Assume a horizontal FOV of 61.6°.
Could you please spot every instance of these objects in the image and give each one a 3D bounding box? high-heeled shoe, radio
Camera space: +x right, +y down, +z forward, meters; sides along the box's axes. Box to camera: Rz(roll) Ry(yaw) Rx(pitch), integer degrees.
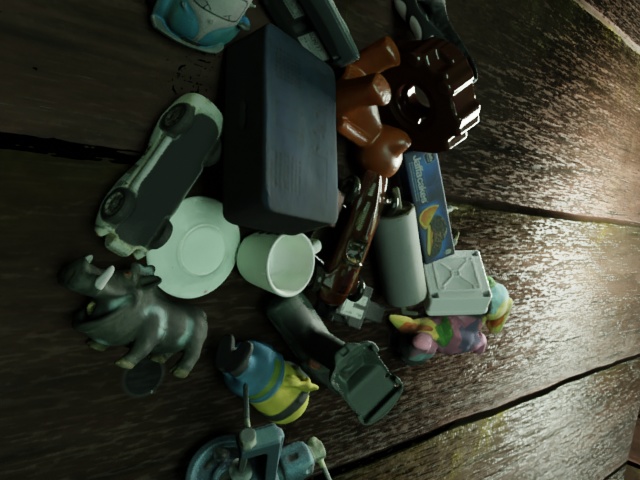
[{"bbox_3d":[0.189,-0.346,0.812,0.086,0.145,0.248,-2,104,-44],"label":"high-heeled shoe"},{"bbox_3d":[-0.044,-0.125,0.649,0.131,0.073,0.229,15,69,-47],"label":"radio"}]

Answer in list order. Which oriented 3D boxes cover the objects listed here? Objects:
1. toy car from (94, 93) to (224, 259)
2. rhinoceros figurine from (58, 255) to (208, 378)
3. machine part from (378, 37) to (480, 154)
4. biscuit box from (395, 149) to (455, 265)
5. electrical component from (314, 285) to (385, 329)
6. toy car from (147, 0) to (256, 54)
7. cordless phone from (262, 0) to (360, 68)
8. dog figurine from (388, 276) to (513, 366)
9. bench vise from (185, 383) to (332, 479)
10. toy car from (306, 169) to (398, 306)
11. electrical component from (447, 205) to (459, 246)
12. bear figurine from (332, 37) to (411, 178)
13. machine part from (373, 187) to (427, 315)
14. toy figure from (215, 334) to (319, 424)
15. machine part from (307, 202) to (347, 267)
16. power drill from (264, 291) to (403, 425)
[{"bbox_3d":[-0.175,-0.072,0.603,0.201,0.056,0.073,-60,139,-13],"label":"toy car"},{"bbox_3d":[-0.203,0.084,0.602,0.190,0.073,0.112,37,76,-42],"label":"rhinoceros figurine"},{"bbox_3d":[0.149,-0.210,0.797,0.056,0.180,0.179,-40,125,-25],"label":"machine part"},{"bbox_3d":[0.174,-0.063,0.909,0.063,0.059,0.202,-20,110,-11],"label":"biscuit box"},{"bbox_3d":[0.051,0.101,0.863,0.119,0.048,0.074,19,88,-44],"label":"electrical component"},{"bbox_3d":[-0.110,-0.288,0.578,0.109,0.103,0.161,13,93,-45],"label":"toy car"},{"bbox_3d":[0.020,-0.331,0.710,0.146,0.089,0.184,52,53,-38],"label":"cordless phone"},{"bbox_3d":[0.233,0.149,0.996,0.219,0.109,0.191,5,121,-40],"label":"dog figurine"},{"bbox_3d":[-0.080,0.300,0.707,0.224,0.129,0.240,-6,138,-18],"label":"bench vise"},{"bbox_3d":[0.049,0.000,0.770,0.089,0.053,0.202,21,95,-28],"label":"toy car"},{"bbox_3d":[0.219,-0.021,0.992,0.078,0.045,0.102,-27,118,-37],"label":"electrical component"},{"bbox_3d":[0.083,-0.165,0.773,0.195,0.132,0.120,48,46,-33],"label":"bear figurine"},{"bbox_3d":[0.130,0.024,0.898,0.079,0.079,0.242,-32,121,-34],"label":"machine part"},{"bbox_3d":[-0.079,0.193,0.743,0.089,0.082,0.180,-45,138,-1],"label":"toy figure"},{"bbox_3d":[-0.002,-0.002,0.796,0.084,0.039,0.139,43,73,-35],"label":"machine part"},{"bbox_3d":[0.024,0.169,0.746,0.086,0.207,0.231,-38,114,-10],"label":"power drill"}]
